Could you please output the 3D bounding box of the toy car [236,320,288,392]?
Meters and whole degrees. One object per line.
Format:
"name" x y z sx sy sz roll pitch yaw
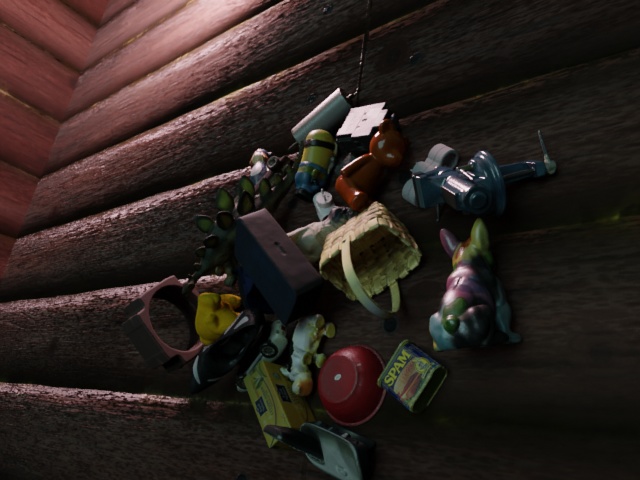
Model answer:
"toy car" -0.132 0.258 1.190 0.201 0.056 0.074 -55 21 28

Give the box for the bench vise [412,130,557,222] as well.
"bench vise" 0.299 -0.106 0.974 0.241 0.128 0.224 -15 7 -2

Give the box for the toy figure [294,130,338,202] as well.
"toy figure" -0.013 -0.185 1.329 0.082 0.089 0.180 14 75 37

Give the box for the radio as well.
"radio" -0.094 0.057 1.128 0.230 0.073 0.131 51 146 28

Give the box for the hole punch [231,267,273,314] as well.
"hole punch" -0.127 0.100 1.249 0.092 0.142 0.116 -34 63 26

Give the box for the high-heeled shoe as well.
"high-heeled shoe" -0.201 0.249 1.154 0.248 0.086 0.145 -57 14 -2

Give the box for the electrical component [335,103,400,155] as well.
"electrical component" 0.115 -0.260 1.258 0.134 0.058 0.115 4 57 41

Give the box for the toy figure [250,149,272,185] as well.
"toy figure" -0.165 -0.201 1.500 0.064 0.057 0.154 -4 55 -3

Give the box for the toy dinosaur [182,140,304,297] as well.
"toy dinosaur" -0.178 -0.048 1.321 0.105 0.198 0.471 26 64 39

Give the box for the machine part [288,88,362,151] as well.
"machine part" 0.011 -0.308 1.384 0.243 0.079 0.079 -38 47 20

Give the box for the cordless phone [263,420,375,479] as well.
"cordless phone" -0.002 0.364 0.949 0.147 0.184 0.088 8 69 44

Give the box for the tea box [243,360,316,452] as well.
"tea box" -0.079 0.337 1.096 0.068 0.098 0.170 -46 47 14

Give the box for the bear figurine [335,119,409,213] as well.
"bear figurine" 0.130 -0.150 1.167 0.196 0.120 0.132 -44 49 7

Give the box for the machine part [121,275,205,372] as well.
"machine part" -0.370 0.206 1.331 0.087 0.201 0.201 -32 5 31

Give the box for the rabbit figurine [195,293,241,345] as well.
"rabbit figurine" -0.211 0.210 1.277 0.173 0.121 0.162 9 76 24

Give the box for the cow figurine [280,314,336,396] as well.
"cow figurine" -0.037 0.239 1.133 0.098 0.068 0.167 0 64 48

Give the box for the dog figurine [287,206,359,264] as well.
"dog figurine" -0.001 -0.001 1.235 0.191 0.121 0.172 -24 5 -12

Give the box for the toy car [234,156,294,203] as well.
"toy car" -0.141 -0.135 1.417 0.202 0.089 0.053 -45 45 11

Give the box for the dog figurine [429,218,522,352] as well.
"dog figurine" 0.245 0.072 0.901 0.108 0.191 0.219 -21 70 40

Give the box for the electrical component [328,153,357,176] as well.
"electrical component" 0.063 -0.167 1.282 0.078 0.045 0.102 -46 45 15
